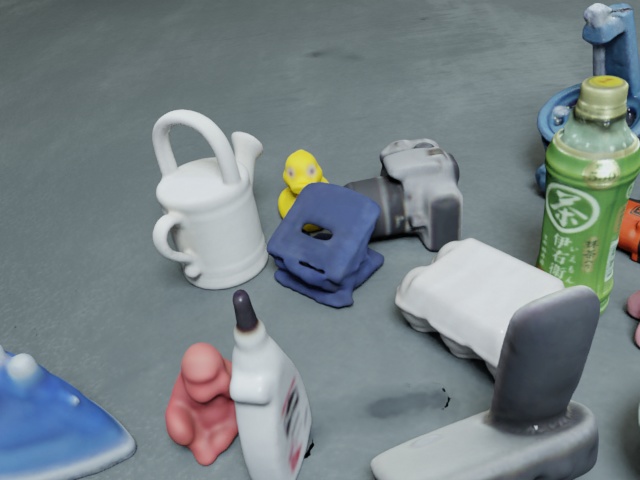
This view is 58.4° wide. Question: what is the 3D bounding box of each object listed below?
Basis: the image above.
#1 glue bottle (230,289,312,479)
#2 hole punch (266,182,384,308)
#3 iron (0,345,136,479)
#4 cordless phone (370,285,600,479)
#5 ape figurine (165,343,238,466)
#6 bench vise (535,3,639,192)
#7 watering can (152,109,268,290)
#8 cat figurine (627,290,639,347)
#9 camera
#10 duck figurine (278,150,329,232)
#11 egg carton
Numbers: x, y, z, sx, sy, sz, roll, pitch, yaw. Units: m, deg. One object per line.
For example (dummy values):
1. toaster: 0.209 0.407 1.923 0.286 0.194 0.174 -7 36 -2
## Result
1. glue bottle: -0.040 0.103 0.410 0.037 0.173 0.078 0 37 12
2. hole punch: 0.006 0.002 0.605 0.108 0.091 0.101 20 46 34
3. iron: -0.288 0.122 0.466 0.258 0.142 0.118 -1 37 11
4. cordless phone: 0.103 0.108 0.362 0.148 0.185 0.094 -19 37 -12
5. ape figurine: -0.090 0.122 0.464 0.078 0.092 0.076 -12 36 -3
6. bench vise: 0.332 -0.176 0.663 0.121 0.220 0.208 21 46 35
7. watering can: -0.121 -0.054 0.622 0.100 0.194 0.173 -3 37 9
8. cat figurine: 0.331 0.034 0.469 0.127 0.118 0.067 -2 37 10
9. camera: 0.085 -0.058 0.660 0.137 0.101 0.143 -10 36 -1
10. duck figurine: -0.019 -0.072 0.714 0.077 0.086 0.104 -6 37 5
11. egg carton: 0.147 0.061 0.513 0.107 0.069 0.149 -33 42 -28
